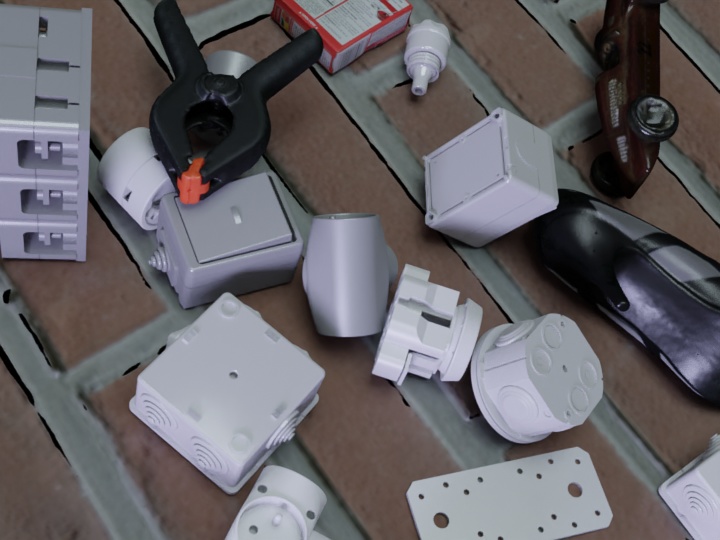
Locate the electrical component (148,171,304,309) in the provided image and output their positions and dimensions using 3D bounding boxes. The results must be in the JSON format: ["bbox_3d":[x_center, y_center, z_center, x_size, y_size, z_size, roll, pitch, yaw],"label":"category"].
[{"bbox_3d":[-0.092,-0.021,0.710,0.096,0.061,0.061,-15,66,-21],"label":"electrical component"}]

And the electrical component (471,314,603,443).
[{"bbox_3d":[0.116,0.070,0.706,0.080,0.051,0.080,16,63,-35],"label":"electrical component"}]

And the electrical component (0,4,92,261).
[{"bbox_3d":[-0.199,-0.080,0.664,0.062,0.150,0.089,1,61,-15],"label":"electrical component"}]

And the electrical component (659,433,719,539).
[{"bbox_3d":[0.264,0.152,0.713,0.100,0.048,0.099,-28,72,-26],"label":"electrical component"}]

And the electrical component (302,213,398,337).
[{"bbox_3d":[0.000,0.000,0.724,0.079,0.044,0.077,-16,106,-60],"label":"electrical component"}]

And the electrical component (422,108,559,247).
[{"bbox_3d":[0.090,-0.060,0.769,0.061,0.096,0.061,22,54,-35],"label":"electrical component"}]

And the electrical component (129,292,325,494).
[{"bbox_3d":[-0.081,0.074,0.668,0.100,0.048,0.099,38,59,9],"label":"electrical component"}]

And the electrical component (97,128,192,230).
[{"bbox_3d":[-0.143,-0.063,0.726,0.047,0.055,0.055,41,60,14],"label":"electrical component"}]

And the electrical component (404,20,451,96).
[{"bbox_3d":[0.051,-0.164,0.842,0.035,0.035,0.061,15,61,-6],"label":"electrical component"}]

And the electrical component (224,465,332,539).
[{"bbox_3d":[-0.039,0.167,0.629,0.079,0.044,0.077,28,59,2],"label":"electrical component"}]

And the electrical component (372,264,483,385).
[{"bbox_3d":[0.046,0.041,0.714,0.057,0.058,0.078,18,59,-1],"label":"electrical component"}]

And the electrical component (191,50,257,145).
[{"bbox_3d":[-0.097,-0.123,0.776,0.045,0.045,0.055,15,60,-6],"label":"electrical component"}]
